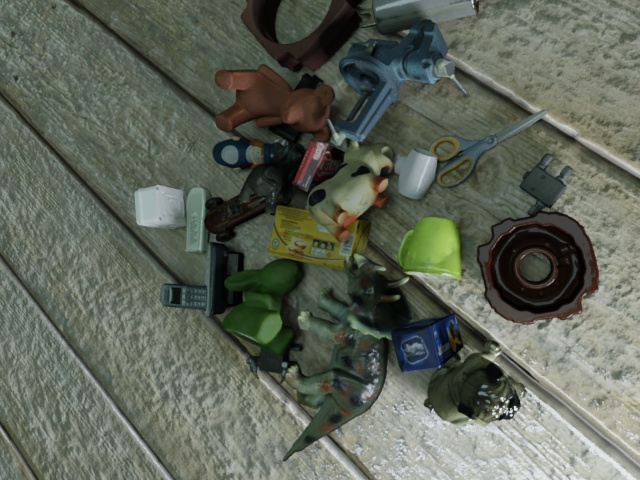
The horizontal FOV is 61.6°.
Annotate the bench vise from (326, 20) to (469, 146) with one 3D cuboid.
[{"bbox_3d":[0.106,-0.254,0.907,0.224,0.128,0.240,29,81,32],"label":"bench vise"}]

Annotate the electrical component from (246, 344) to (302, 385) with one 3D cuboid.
[{"bbox_3d":[-0.089,0.229,1.028,0.102,0.045,0.078,8,92,26],"label":"electrical component"}]

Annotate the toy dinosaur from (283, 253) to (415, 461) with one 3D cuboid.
[{"bbox_3d":[0.052,0.214,0.927,0.192,0.131,0.404,12,99,27],"label":"toy dinosaur"}]

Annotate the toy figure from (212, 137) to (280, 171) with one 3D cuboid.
[{"bbox_3d":[-0.141,-0.170,1.072,0.155,0.064,0.058,6,45,27],"label":"toy figure"}]

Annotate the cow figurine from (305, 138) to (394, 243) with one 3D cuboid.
[{"bbox_3d":[0.056,-0.100,0.926,0.127,0.085,0.195,37,67,28],"label":"cow figurine"}]

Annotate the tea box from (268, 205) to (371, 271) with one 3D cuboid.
[{"bbox_3d":[-0.002,-0.003,0.986,0.170,0.068,0.098,13,92,27],"label":"tea box"}]

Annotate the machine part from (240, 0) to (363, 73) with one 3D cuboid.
[{"bbox_3d":[-0.035,-0.439,1.018,0.201,0.087,0.201,-44,70,19],"label":"machine part"}]

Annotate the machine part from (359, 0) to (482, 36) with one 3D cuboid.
[{"bbox_3d":[0.180,-0.406,0.916,0.243,0.079,0.079,-4,85,27],"label":"machine part"}]

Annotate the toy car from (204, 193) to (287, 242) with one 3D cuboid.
[{"bbox_3d":[-0.150,-0.068,1.073,0.202,0.053,0.089,-24,74,24],"label":"toy car"}]

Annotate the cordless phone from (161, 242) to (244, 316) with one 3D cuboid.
[{"bbox_3d":[-0.252,0.077,1.099,0.184,0.088,0.146,0,87,30],"label":"cordless phone"}]

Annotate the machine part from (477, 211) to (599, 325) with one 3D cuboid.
[{"bbox_3d":[0.330,0.041,0.821,0.180,0.056,0.179,1,92,21],"label":"machine part"}]

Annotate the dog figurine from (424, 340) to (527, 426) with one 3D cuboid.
[{"bbox_3d":[0.212,0.233,0.801,0.172,0.190,0.121,-45,70,19],"label":"dog figurine"}]

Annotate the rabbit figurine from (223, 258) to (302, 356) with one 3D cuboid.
[{"bbox_3d":[-0.099,0.112,1.015,0.159,0.121,0.170,12,66,38],"label":"rabbit figurine"}]

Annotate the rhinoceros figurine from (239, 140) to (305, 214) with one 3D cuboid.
[{"bbox_3d":[-0.077,-0.123,0.970,0.073,0.190,0.112,21,120,11],"label":"rhinoceros figurine"}]

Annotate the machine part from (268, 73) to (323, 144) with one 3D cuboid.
[{"bbox_3d":[-0.045,-0.257,1.040,0.084,0.039,0.138,40,106,27],"label":"machine part"}]

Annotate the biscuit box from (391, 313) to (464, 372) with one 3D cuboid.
[{"bbox_3d":[0.168,0.153,0.819,0.059,0.202,0.062,-16,82,23],"label":"biscuit box"}]

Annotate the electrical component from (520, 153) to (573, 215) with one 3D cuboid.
[{"bbox_3d":[0.349,-0.085,0.845,0.063,0.021,0.094,40,105,23],"label":"electrical component"}]

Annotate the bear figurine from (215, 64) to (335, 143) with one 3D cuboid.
[{"bbox_3d":[-0.079,-0.238,0.971,0.196,0.132,0.120,29,129,26],"label":"bear figurine"}]
